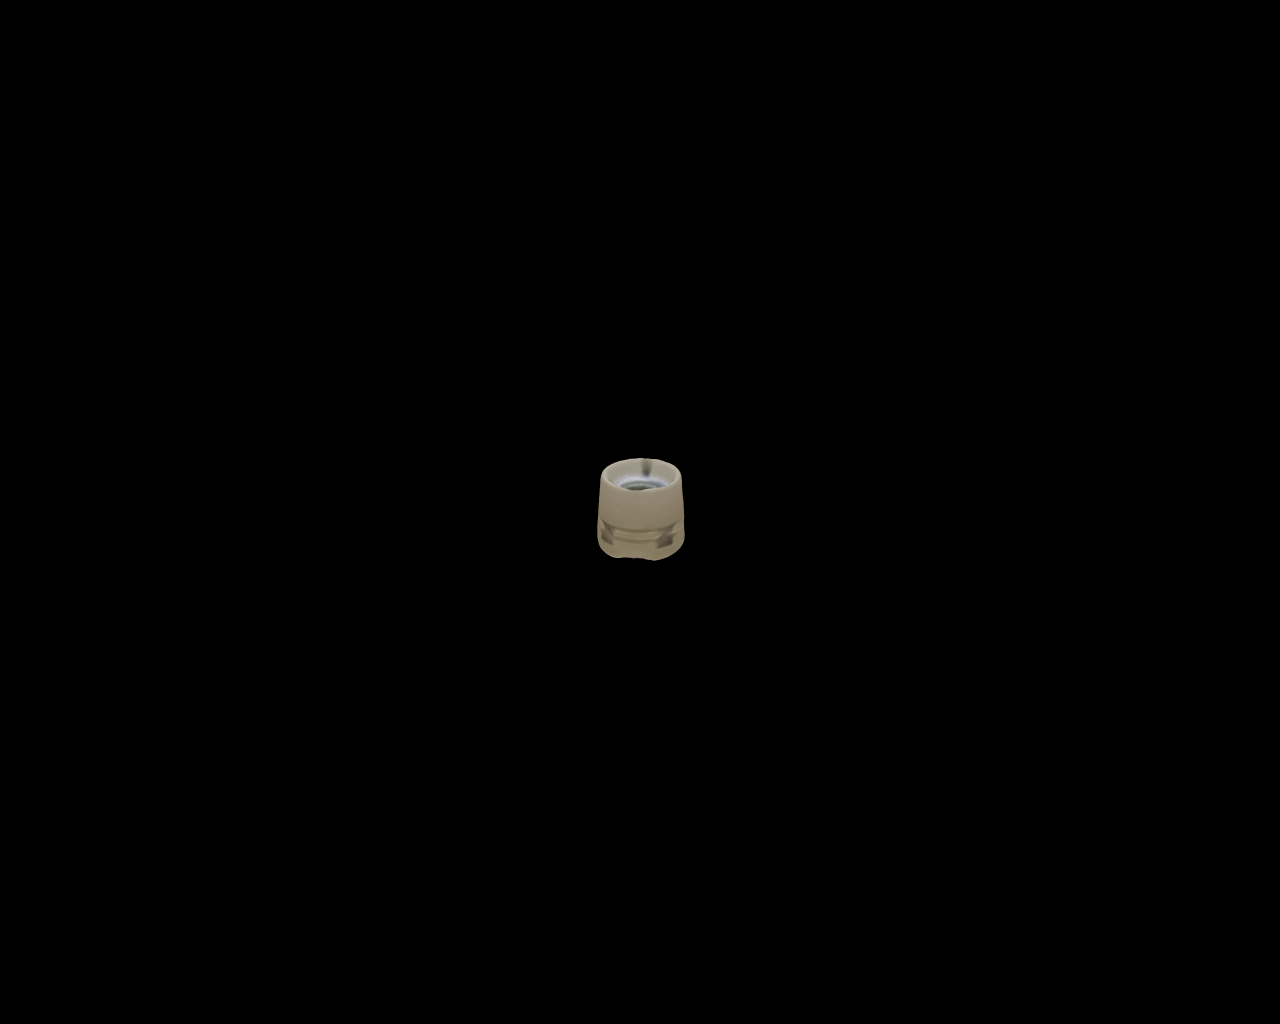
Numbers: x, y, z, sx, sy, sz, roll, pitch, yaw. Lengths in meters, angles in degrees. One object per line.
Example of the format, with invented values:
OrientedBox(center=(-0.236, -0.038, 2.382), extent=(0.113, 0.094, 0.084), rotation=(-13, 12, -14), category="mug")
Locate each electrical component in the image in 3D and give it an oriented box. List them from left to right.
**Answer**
OrientedBox(center=(0.001, -0.003, 0.650), extent=(0.055, 0.047, 0.055), rotation=(0, 27, 0), category="electrical component")
